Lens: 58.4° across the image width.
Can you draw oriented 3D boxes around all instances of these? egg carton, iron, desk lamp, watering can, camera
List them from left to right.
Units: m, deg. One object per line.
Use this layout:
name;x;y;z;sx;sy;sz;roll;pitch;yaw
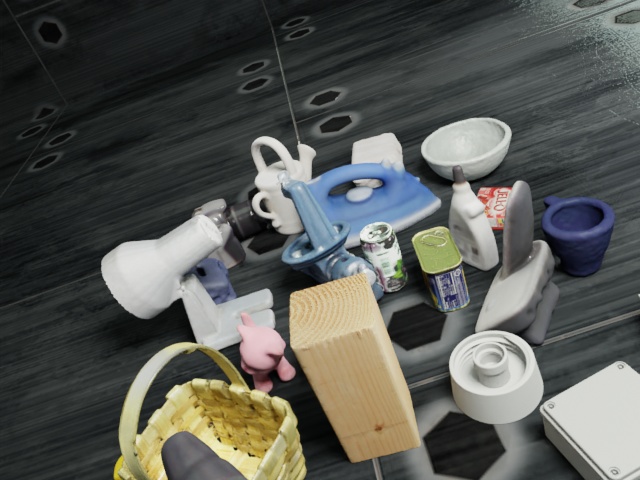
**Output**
desk lamp;-0.202;0.070;0.902;0.203;0.214;0.117;-20;33;2
camera;-0.177;-0.029;1.132;0.137;0.101;0.143;-24;33;-3
watering can;-0.072;-0.120;1.116;0.100;0.194;0.173;-4;37;24
iron;0.078;-0.082;1.027;0.258;0.142;0.118;-17;33;7
egg carton;0.118;-0.161;1.182;0.107;0.069;0.150;-13;34;13

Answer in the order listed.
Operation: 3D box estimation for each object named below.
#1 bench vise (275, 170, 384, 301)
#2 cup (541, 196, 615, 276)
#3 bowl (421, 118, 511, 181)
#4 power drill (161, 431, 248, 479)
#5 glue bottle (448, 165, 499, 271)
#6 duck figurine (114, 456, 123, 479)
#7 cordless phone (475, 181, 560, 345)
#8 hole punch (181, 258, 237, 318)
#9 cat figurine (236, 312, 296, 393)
bench vise;0.015;-0.004;0.879;0.206;0.220;0.122;12;46;40
cup;0.354;-0.004;0.802;0.091;0.095;0.117;-24;33;-3
bowl;0.280;-0.160;1.084;0.167;0.075;0.167;-15;34;10
power drill;-0.047;0.292;0.504;0.076;0.209;0.228;-37;36;-22
glue bottle;0.220;-0.036;0.852;0.037;0.173;0.077;-34;35;-17
duck figurine;-0.223;0.300;0.703;0.077;0.086;0.105;1;40;31
cordless phone;0.244;0.030;0.733;0.093;0.185;0.148;1;40;31
hole punch;-0.212;0.072;1.018;0.101;0.091;0.108;-29;34;-10
cat figurine;-0.085;0.150;0.810;0.067;0.118;0.127;-27;34;-8
